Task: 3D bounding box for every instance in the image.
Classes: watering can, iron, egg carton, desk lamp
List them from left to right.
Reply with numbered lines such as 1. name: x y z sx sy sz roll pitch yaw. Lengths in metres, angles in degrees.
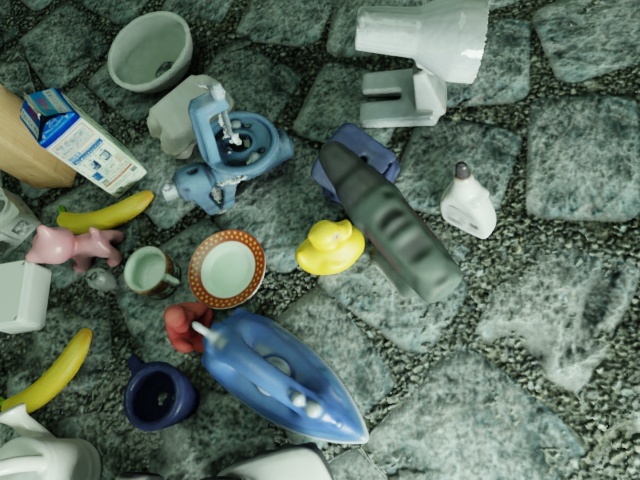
1. watering can: -0.399 0.311 0.772 0.101 0.194 0.172 -45 64 -3
2. egg carton: -0.222 -0.214 0.990 0.150 0.069 0.107 -41 64 -1
3. iron: -0.055 0.182 0.747 0.257 0.142 0.119 29 80 24
4. desk lamp: 0.138 -0.255 0.816 0.202 0.214 0.118 -1 70 17

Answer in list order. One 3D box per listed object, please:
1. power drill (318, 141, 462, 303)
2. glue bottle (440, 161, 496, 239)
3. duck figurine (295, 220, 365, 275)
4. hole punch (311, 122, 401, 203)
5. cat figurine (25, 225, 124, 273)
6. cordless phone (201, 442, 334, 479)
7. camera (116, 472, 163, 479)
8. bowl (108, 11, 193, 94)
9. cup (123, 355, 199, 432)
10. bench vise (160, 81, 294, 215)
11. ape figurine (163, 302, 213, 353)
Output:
1. power drill: 0.092 -0.006 0.737 0.075 0.209 0.229 -40 64 -1
2. glue bottle: 0.191 -0.057 0.747 0.078 0.173 0.037 32 82 25
3. duck figurine: 0.008 0.003 0.828 0.104 0.086 0.077 -23 65 7
4. hole punch: 0.055 -0.106 0.852 0.100 0.091 0.109 30 80 24
5. cat figurine: -0.405 0.006 0.934 0.127 0.118 0.067 -15 66 11
6. cordless phone: -0.069 0.296 0.683 0.147 0.185 0.094 -23 65 7
7. camera: -0.216 0.382 0.742 0.136 0.101 0.143 -1 69 16
8. bowl: -0.299 -0.333 1.056 0.167 0.075 0.167 -6 68 15
9. cup: -0.221 0.215 0.810 0.092 0.095 0.117 -43 64 -2
10. bench vise: -0.151 -0.127 0.851 0.121 0.220 0.207 39 84 26
11. ape figurine: -0.199 0.121 0.841 0.078 0.092 0.076 -45 64 -3
